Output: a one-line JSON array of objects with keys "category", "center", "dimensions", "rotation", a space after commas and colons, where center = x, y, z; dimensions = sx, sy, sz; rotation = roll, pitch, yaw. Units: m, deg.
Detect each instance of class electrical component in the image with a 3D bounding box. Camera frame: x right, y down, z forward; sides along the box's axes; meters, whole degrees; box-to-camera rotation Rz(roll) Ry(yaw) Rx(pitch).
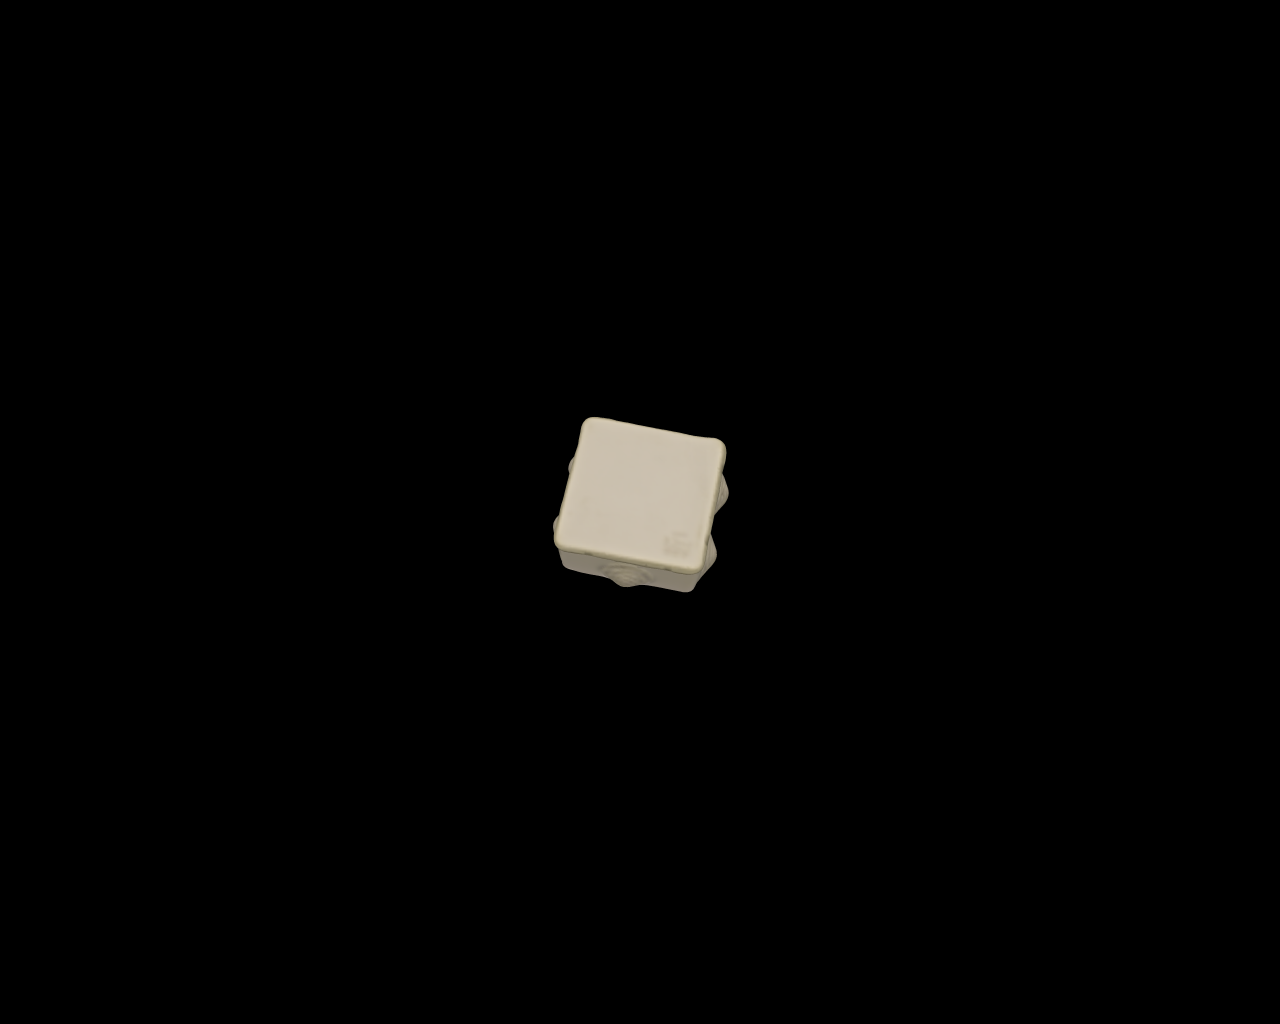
[{"category": "electrical component", "center": [0.001, -0.003, 0.650], "dimensions": [0.100, 0.100, 0.048], "rotation": [11, -24, 5]}]
